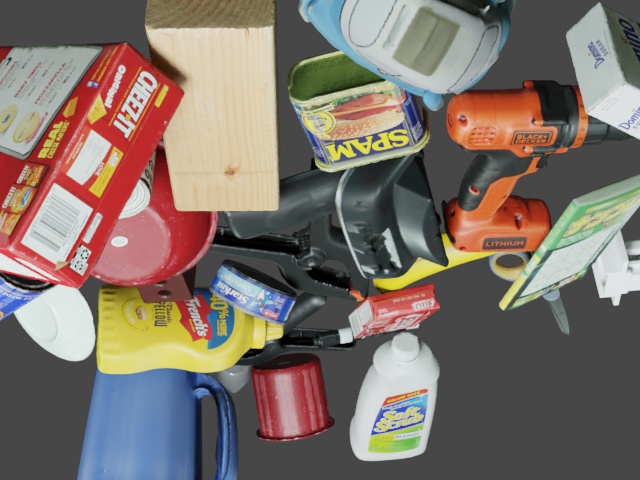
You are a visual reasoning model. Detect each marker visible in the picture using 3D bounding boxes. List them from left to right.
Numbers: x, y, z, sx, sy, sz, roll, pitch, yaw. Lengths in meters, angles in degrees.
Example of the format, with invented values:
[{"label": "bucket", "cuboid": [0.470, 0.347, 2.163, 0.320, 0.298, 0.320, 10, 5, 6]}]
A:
[{"label": "marker", "cuboid": [0.050, 0.100, 1.171, 0.121, 0.020, 0.020, -11, 147, -16]}]

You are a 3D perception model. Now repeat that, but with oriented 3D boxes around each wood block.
[{"label": "wood block", "cuboid": [-0.078, -0.119, 0.835, 0.091, 0.090, 0.206, 0, 144, -1]}]

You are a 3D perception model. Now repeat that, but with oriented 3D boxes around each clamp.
[{"label": "clamp", "cuboid": [-0.045, 0.110, 1.199, 0.172, 0.039, 0.120, -19, 136, 20]}, {"label": "clamp", "cuboid": [-0.007, 0.001, 1.048, 0.165, 0.036, 0.209, -30, 137, 30]}]

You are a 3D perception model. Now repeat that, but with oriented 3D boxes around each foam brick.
[{"label": "foam brick", "cuboid": [-0.158, 0.021, 1.061, 0.053, 0.051, 0.078, -5, 144, 6]}]

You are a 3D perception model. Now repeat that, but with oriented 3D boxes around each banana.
[{"label": "banana", "cuboid": [0.123, 0.015, 1.074, 0.198, 0.037, 0.069, -24, 165, 33]}]

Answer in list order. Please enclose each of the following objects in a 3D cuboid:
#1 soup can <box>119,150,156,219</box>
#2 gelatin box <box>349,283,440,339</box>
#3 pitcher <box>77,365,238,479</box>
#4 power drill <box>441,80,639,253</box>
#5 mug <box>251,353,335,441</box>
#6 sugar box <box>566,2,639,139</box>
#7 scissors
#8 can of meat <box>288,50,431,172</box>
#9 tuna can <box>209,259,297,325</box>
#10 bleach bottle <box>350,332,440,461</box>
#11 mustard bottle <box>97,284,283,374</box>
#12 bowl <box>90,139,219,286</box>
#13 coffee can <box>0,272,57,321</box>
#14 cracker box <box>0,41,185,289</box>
[{"label": "soup can", "cuboid": [-0.169, -0.077, 0.881, 0.068, 0.102, 0.068, -1, 143, -1]}, {"label": "gelatin box", "cuboid": [0.077, 0.076, 1.124, 0.073, 0.030, 0.089, -10, 166, -16]}, {"label": "pitcher", "cuboid": [-0.175, 0.189, 1.129, 0.149, 0.243, 0.145, 14, 142, -19]}, {"label": "power drill", "cuboid": [0.192, -0.064, 0.947, 0.184, 0.057, 0.188, 0, 142, -6]}, {"label": "mug", "cuboid": [-0.038, 0.178, 1.243, 0.093, 0.081, 0.117, -11, -173, -19]}, {"label": "sugar box", "cuboid": [0.280, -0.113, 0.846, 0.176, 0.093, 0.048, 21, 137, -28]}, {"label": "scissors", "cuboid": [0.227, 0.051, 1.140, 0.096, 0.016, 0.202, -3, 144, 5]}, {"label": "can of meat", "cuboid": [0.032, -0.111, 0.878, 0.102, 0.057, 0.084, -12, 140, 14]}, {"label": "tuna can", "cuboid": [-0.067, 0.052, 1.079, 0.086, 0.086, 0.034, 24, 95, -30]}, {"label": "bleach bottle", "cuboid": [0.088, 0.183, 1.270, 0.102, 0.068, 0.251, -4, 146, -1]}, {"label": "mustard bottle", "cuboid": [-0.133, 0.092, 1.107, 0.191, 0.096, 0.058, 2, 137, -13]}, {"label": "bowl", "cuboid": [-0.175, -0.014, 0.961, 0.162, 0.055, 0.162, 2, 122, 3]}, {"label": "coffee can", "cuboid": [-0.325, 0.030, 1.026, 0.141, 0.103, 0.102, -29, 136, 33]}, {"label": "cracker box", "cuboid": [-0.218, -0.059, 0.784, 0.214, 0.164, 0.072, 8, 157, 45]}]
